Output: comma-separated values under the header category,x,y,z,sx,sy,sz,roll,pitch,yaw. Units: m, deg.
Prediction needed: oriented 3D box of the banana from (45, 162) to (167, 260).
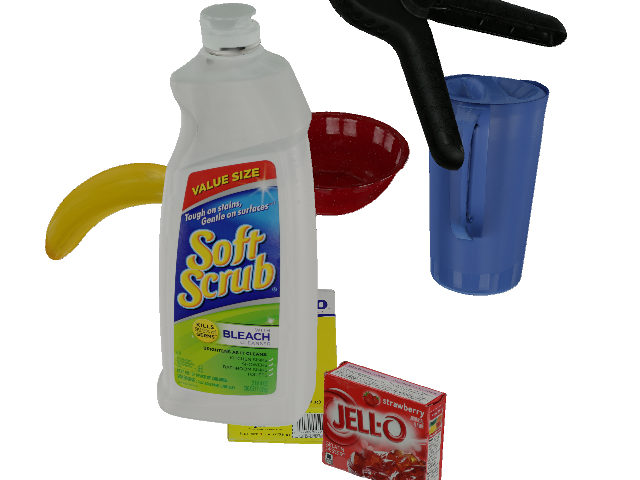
category,x,y,z,sx,sy,sz,roll,pitch,yaw
banana,-0.185,-0.030,0.960,0.198,0.069,0.037,-13,17,28

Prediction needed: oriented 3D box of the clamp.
category,x,y,z,sx,sy,sz,roll,pitch,yaw
clamp,0.066,-0.159,0.767,0.210,0.164,0.036,37,-28,-6

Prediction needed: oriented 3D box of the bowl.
category,x,y,z,sx,sy,sz,roll,pitch,yaw
bowl,0.008,-0.072,1.089,0.162,0.055,0.162,0,33,0

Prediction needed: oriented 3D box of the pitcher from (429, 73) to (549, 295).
category,x,y,z,sx,sy,sz,roll,pitch,yaw
pitcher,0.181,-0.061,1.220,0.149,0.243,0.145,-9,24,-22

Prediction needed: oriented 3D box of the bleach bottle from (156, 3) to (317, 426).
category,x,y,z,sx,sy,sz,roll,pitch,yaw
bleach bottle,-0.053,-0.011,0.617,0.103,0.251,0.068,5,30,11

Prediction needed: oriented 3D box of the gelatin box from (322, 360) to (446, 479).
category,x,y,z,sx,sy,sz,roll,pitch,yaw
gelatin box,0.043,0.133,0.754,0.089,0.073,0.030,14,21,34

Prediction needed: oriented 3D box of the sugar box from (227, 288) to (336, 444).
category,x,y,z,sx,sy,sz,roll,pitch,yaw
sugar box,-0.032,0.105,0.948,0.093,0.048,0.176,2,34,-3
